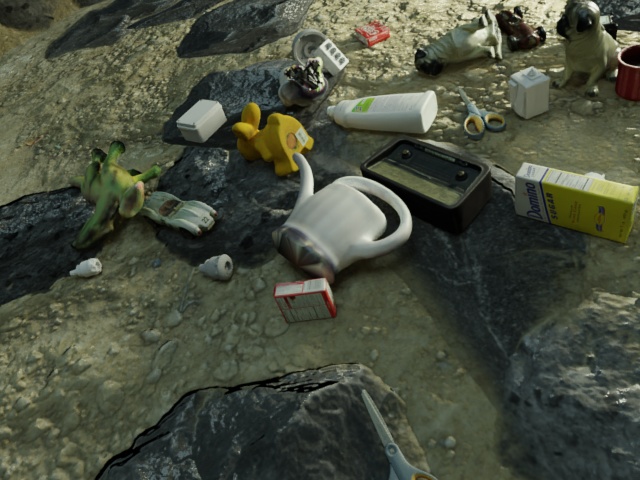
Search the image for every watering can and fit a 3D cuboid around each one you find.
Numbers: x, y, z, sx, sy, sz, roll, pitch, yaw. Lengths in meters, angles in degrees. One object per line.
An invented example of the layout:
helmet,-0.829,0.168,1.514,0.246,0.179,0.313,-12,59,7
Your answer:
watering can,0.003,-0.048,0.956,0.227,0.101,0.352,-41,48,-20

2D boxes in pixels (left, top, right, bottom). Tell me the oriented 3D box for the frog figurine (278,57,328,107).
frog figurine,-0.055,-0.403,1.353,0.139,0.122,0.159,-50,15,-17

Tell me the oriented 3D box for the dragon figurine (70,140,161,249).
dragon figurine,-0.513,-0.090,1.186,0.407,0.120,0.248,-12,49,37
